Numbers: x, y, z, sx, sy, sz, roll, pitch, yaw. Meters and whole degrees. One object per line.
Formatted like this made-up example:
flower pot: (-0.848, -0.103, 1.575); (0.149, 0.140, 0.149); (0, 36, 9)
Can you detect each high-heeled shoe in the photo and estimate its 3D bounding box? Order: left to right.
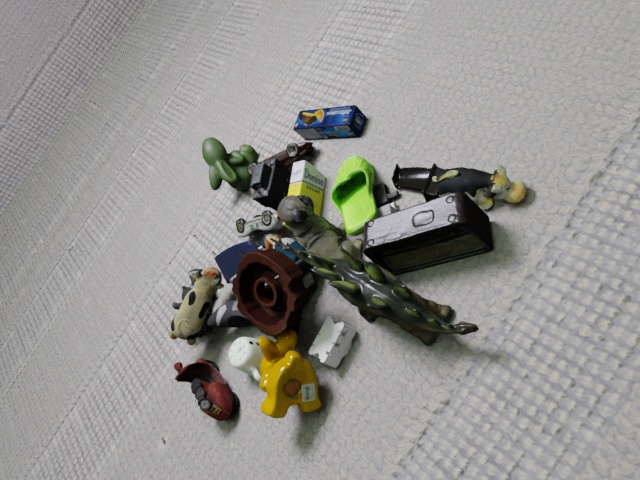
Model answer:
high-heeled shoe: (-0.160, 0.209, 1.252); (0.249, 0.086, 0.145); (-22, 48, 18)

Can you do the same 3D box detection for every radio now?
radio: (0.204, -0.008, 1.048); (0.230, 0.131, 0.073); (-19, 54, 31)

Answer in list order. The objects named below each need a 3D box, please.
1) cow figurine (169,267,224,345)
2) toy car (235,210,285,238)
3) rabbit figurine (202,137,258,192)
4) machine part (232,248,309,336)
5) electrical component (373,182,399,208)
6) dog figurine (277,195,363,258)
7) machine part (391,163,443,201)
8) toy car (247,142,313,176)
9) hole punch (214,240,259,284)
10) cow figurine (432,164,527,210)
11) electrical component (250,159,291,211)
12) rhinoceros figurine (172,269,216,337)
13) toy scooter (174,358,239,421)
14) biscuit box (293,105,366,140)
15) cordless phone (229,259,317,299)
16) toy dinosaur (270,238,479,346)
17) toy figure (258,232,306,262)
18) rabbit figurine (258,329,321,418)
cow figurine: (-0.302, 0.152, 1.324); (0.195, 0.085, 0.127); (-67, 5, -25)
toy car: (-0.144, -0.043, 1.378); (0.202, 0.073, 0.056); (-12, 93, 47)
rabbit figurine: (-0.276, -0.214, 1.535); (0.121, 0.170, 0.159); (-20, 54, 31)
machine part: (-0.103, 0.104, 1.109); (0.180, 0.056, 0.179); (12, 110, 34)
electrical component: (0.137, -0.100, 1.233); (0.094, 0.021, 0.063); (-26, 51, 27)
dog figurine: (-0.006, -0.002, 1.177); (0.121, 0.190, 0.173); (-49, 47, 6)
machine part: (0.217, -0.129, 1.174); (0.139, 0.039, 0.084); (18, 84, 42)
toy car: (-0.105, -0.215, 1.456); (0.202, 0.089, 0.053); (-19, 88, 29)
hole punch: (-0.197, 0.063, 1.373); (0.116, 0.092, 0.142); (-45, 42, 5)
cow figurine: (0.308, -0.109, 1.045); (0.168, 0.098, 0.068); (-1, 59, 40)
electrical component: (-0.120, -0.141, 1.391); (0.058, 0.134, 0.115); (-10, 62, 36)
rhinoceros figurine: (-0.332, 0.165, 1.434); (0.112, 0.073, 0.190); (-31, 50, 24)
toy scooter: (-0.271, 0.335, 1.243); (0.075, 0.135, 0.184); (-48, 47, 6)
biscuit box: (0.024, -0.307, 1.418); (0.203, 0.059, 0.063); (6, 70, 41)
cordless phone: (-0.113, 0.088, 1.256); (0.184, 0.088, 0.146); (12, 39, 43)
toy dinosaur: (0.088, 0.087, 1.044); (0.472, 0.198, 0.105); (18, 75, 42)
toy figure: (-0.095, 0.015, 1.335); (0.155, 0.064, 0.057); (25, 108, 41)
rabbit figurine: (-0.087, 0.275, 1.125); (0.173, 0.122, 0.162); (-179, 76, -70)
